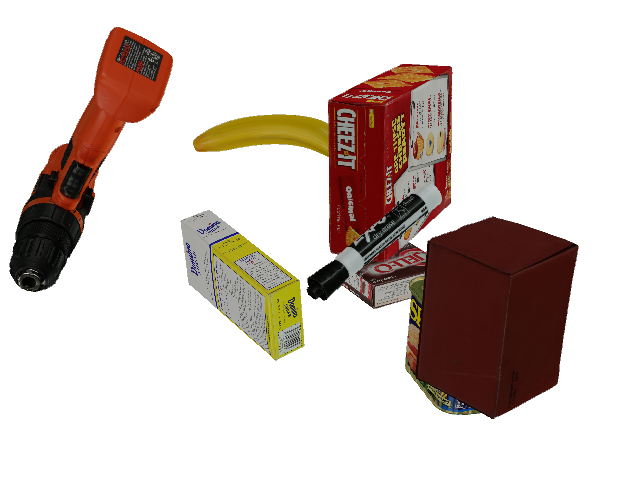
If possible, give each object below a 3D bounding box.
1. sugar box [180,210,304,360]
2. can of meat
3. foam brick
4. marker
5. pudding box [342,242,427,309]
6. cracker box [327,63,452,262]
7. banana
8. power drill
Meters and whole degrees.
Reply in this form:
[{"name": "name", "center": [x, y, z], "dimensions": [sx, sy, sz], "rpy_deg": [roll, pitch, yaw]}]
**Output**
[{"name": "sugar box", "center": [-0.086, 0.045, 1.159], "dimensions": [0.048, 0.093, 0.176], "rpy_deg": [-23, 40, -27]}, {"name": "can of meat", "center": [0.111, 0.088, 0.910], "dimensions": [0.057, 0.084, 0.102], "rpy_deg": [-6, 26, -17]}, {"name": "foam brick", "center": [0.083, 0.035, 0.512], "dimensions": [0.052, 0.078, 0.051], "rpy_deg": [-18, 31, -39]}, {"name": "marker", "center": [0.036, 0.001, 0.725], "dimensions": [0.121, 0.020, 0.020], "rpy_deg": [-39, 19, -25]}, {"name": "pudding box", "center": [0.091, 0.043, 1.362], "dimensions": [0.113, 0.039, 0.090], "rpy_deg": [-16, 26, -25]}, {"name": "cracker box", "center": [0.077, -0.090, 1.140], "dimensions": [0.072, 0.164, 0.213], "rpy_deg": [7, 21, 24]}, {"name": "banana", "center": [-0.056, -0.127, 1.305], "dimensions": [0.198, 0.037, 0.069], "rpy_deg": [7, 39, 17]}, {"name": "power drill", "center": [-0.192, -0.068, 0.871], "dimensions": [0.057, 0.188, 0.184], "rpy_deg": [27, 32, -19]}]
